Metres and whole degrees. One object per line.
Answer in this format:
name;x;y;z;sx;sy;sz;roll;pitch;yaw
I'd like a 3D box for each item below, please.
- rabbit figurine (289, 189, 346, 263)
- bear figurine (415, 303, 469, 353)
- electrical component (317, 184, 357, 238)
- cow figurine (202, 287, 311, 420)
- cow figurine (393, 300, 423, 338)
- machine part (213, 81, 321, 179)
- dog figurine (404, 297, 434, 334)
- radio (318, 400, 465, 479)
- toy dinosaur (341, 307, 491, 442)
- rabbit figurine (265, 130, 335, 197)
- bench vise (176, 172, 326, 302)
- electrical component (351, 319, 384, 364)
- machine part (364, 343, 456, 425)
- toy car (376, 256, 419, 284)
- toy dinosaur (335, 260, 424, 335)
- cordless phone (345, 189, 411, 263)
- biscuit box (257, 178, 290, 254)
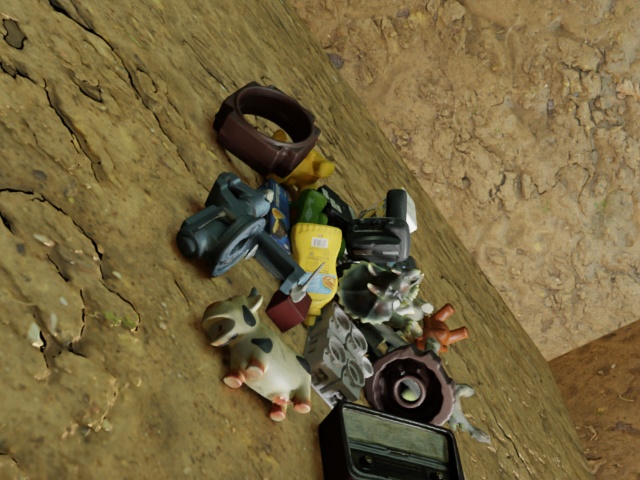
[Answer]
rabbit figurine;-0.002;-0.003;1.139;0.170;0.121;0.159;35;38;-34
bear figurine;0.336;0.262;1.517;0.120;0.132;0.195;59;14;11
electrical component;0.027;-0.066;1.272;0.134;0.058;0.115;35;22;-29
cow figurine;-0.089;0.155;0.774;0.194;0.085;0.127;45;29;-23
cow figurine;0.181;0.181;1.329;0.167;0.098;0.068;60;-2;5
machine part;-0.112;-0.245;1.174;0.201;0.087;0.201;38;42;-1
dog figurine;0.216;0.164;1.460;0.172;0.121;0.190;55;2;4
radio;0.115;0.349;0.847;0.229;0.073;0.131;19;36;-18
toy dinosaur;0.225;0.305;1.237;0.471;0.105;0.198;46;25;1
rabbit figurine;-0.072;-0.181;1.271;0.173;0.122;0.162;-19;73;-50
bench vise;-0.107;0.003;0.875;0.241;0.129;0.223;41;27;7
electrical component;0.090;0.209;1.129;0.102;0.045;0.078;47;27;6
machine part;0.176;0.292;1.055;0.179;0.179;0.056;61;17;10
toy car;0.202;0.085;1.502;0.161;0.103;0.109;26;33;-37
toy dinosaur;0.089;0.099;1.167;0.192;0.131;0.405;25;-4;-22
cordless phone;0.133;-0.041;1.225;0.088;0.147;0.184;68;26;-57
biscuit box;-0.100;-0.039;1.066;0.062;0.059;0.203;44;24;-31
